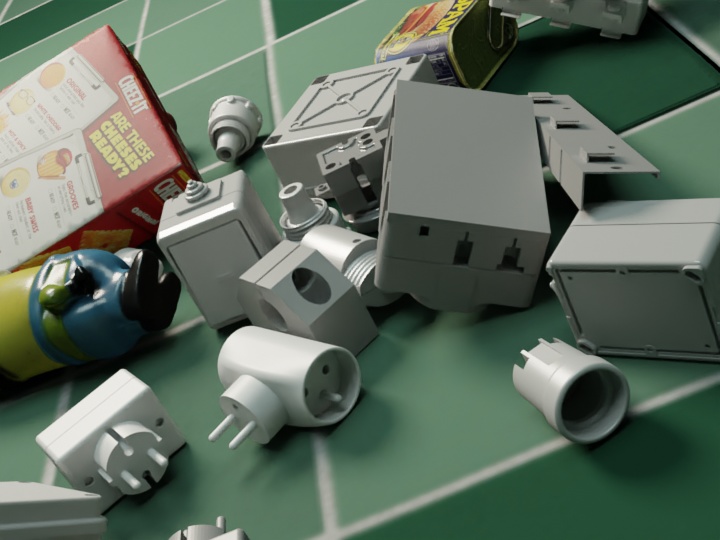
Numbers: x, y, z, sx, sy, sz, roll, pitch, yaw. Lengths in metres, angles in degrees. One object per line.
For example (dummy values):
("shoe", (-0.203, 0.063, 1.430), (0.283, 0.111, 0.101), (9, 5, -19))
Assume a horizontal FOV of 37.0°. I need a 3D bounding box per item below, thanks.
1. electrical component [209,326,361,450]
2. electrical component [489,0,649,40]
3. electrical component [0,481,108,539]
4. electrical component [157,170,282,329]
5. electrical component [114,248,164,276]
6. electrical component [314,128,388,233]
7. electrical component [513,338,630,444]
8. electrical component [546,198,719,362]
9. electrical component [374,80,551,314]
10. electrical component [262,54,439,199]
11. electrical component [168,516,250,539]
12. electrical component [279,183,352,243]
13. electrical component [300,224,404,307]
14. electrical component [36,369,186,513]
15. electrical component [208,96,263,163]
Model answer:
("electrical component", (-0.052, 0.070, 0.603), (0.077, 0.043, 0.079), (9, 46, 46))
("electrical component", (0.164, -0.226, 0.831), (0.121, 0.063, 0.078), (16, 46, 17))
("electrical component", (-0.192, 0.139, 0.534), (0.078, 0.113, 0.057), (-1, 83, 38))
("electrical component", (-0.091, -0.016, 0.714), (0.062, 0.096, 0.061), (-21, 31, 10))
("electrical component", (-0.177, 0.000, 0.821), (0.035, 0.035, 0.061), (-43, 31, -25))
("electrical component", (0.003, -0.060, 0.747), (0.066, 0.055, 0.048), (-25, 30, 4))
("electrical component", (0.099, 0.055, 0.511), (0.040, 0.040, 0.046), (-33, 25, -10))
("electrical component", (0.141, 0.002, 0.535), (0.096, 0.061, 0.061), (1, 40, 39))
("electrical component", (0.059, -0.047, 0.647), (0.089, 0.061, 0.150), (7, 38, -1))
("electrical component", (-0.001, -0.109, 0.825), (0.109, 0.056, 0.108), (-6, 36, 33))
("electrical component", (-0.074, 0.145, 0.501), (0.066, 0.047, 0.076), (-23, 30, 8))
("electrical component", (-0.033, -0.029, 0.722), (0.048, 0.062, 0.048), (-20, 31, 13))
("electrical component", (0.000, 0.000, 0.670), (0.043, 0.043, 0.081), (-40, 33, -21))
("electrical component", (-0.135, 0.103, 0.614), (0.066, 0.047, 0.077), (-40, 32, -21))
("electrical component", (-0.113, -0.119, 0.944), (0.048, 0.048, 0.062), (-16, 38, 19))
